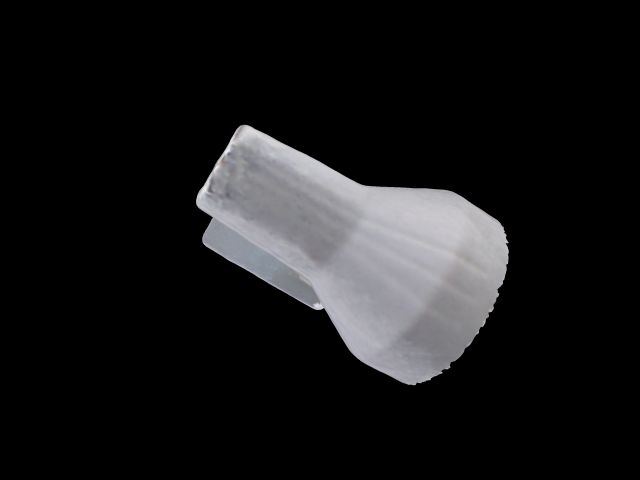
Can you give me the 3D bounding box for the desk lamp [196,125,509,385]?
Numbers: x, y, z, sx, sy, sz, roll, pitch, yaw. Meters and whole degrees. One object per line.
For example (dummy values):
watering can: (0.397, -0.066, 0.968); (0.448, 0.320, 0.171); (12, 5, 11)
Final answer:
desk lamp: (0.004, 0.001, 0.400); (0.203, 0.213, 0.118); (28, 83, 4)
